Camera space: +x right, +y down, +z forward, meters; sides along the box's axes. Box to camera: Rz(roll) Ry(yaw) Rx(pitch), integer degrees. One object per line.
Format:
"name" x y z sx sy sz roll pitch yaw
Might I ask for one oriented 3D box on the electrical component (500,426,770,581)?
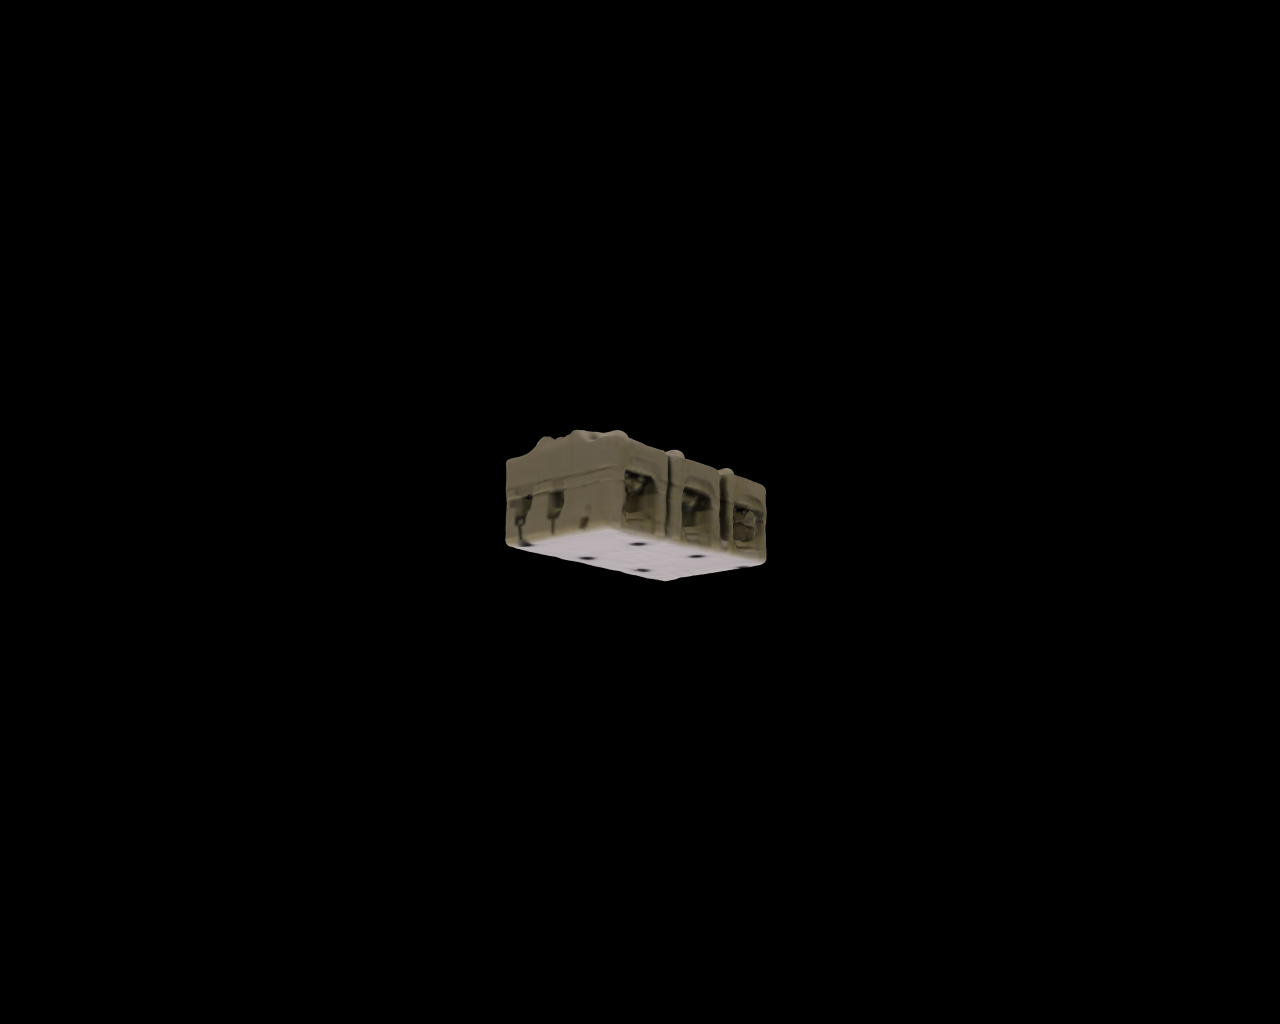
"electrical component" 0.001 -0.003 0.650 0.089 0.062 0.150 -11 -17 38
